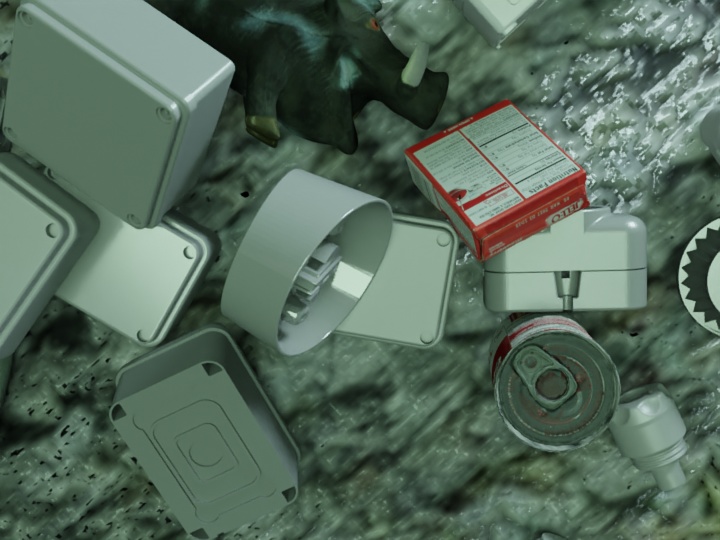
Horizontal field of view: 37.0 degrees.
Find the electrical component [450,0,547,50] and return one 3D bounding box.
[{"bbox_3d":[0.082,-0.172,0.610,0.062,0.096,0.061,-42,91,7],"label":"electrical component"}]

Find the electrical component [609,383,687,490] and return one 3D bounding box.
[{"bbox_3d":[0.180,0.104,0.662,0.043,0.043,0.062,-25,96,7],"label":"electrical component"}]

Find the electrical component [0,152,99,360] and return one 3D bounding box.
[{"bbox_3d":[-0.214,-0.005,0.613,0.078,0.057,0.113,37,98,0],"label":"electrical component"}]

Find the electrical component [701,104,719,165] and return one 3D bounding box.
[{"bbox_3d":[0.255,-0.091,0.625,0.095,0.059,0.053,-34,93,7],"label":"electrical component"}]

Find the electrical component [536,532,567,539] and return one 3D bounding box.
[{"bbox_3d":[0.120,0.200,0.677,0.045,0.045,0.055,27,98,1],"label":"electrical component"}]

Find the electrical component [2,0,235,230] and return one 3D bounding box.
[{"bbox_3d":[-0.138,-0.095,0.603,0.109,0.056,0.108,35,139,4],"label":"electrical component"}]

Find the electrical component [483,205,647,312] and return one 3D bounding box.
[{"bbox_3d":[0.122,-0.008,0.648,0.095,0.053,0.059,-1,97,5],"label":"electrical component"}]

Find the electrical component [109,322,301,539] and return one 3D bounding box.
[{"bbox_3d":[-0.093,0.098,0.661,0.078,0.057,0.113,-25,112,7],"label":"electrical component"}]

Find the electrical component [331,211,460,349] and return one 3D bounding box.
[{"bbox_3d":[0.000,0.000,0.657,0.113,0.057,0.078,10,97,3],"label":"electrical component"}]

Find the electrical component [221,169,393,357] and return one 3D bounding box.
[{"bbox_3d":[-0.030,-0.004,0.581,0.064,0.099,0.099,27,98,7],"label":"electrical component"}]

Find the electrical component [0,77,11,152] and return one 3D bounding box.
[{"bbox_3d":[-0.260,-0.102,0.652,0.076,0.083,0.047,15,98,3],"label":"electrical component"}]

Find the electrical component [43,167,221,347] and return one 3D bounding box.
[{"bbox_3d":[-0.153,-0.012,0.667,0.113,0.057,0.078,30,98,0],"label":"electrical component"}]
